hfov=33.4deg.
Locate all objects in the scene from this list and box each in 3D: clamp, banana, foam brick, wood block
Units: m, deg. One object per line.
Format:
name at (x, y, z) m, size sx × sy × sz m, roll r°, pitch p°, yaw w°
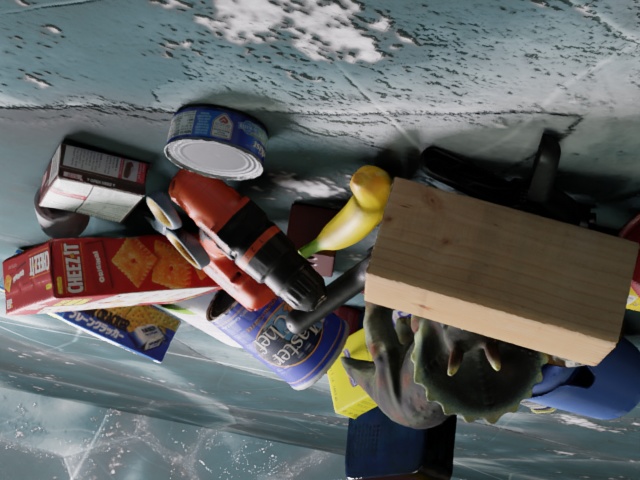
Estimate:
clamp at (0.176, -0.037, 0.892) m, size 0.120 × 0.039 × 0.171 m, roll -2°, pitch 153°, yaw 47°
banana at (0.036, -0.027, 0.979) m, size 0.037 × 0.069 × 0.198 m, roll 50°, pitch 155°, yaw 8°
foam brick at (-0.007, 0.001, 1.102) m, size 0.053 × 0.051 × 0.078 m, roll 9°, pitch 163°, yaw 2°
wood block at (0.148, 0.029, 0.898) m, size 0.206 × 0.090 × 0.091 m, roll 16°, pitch 163°, yaw 7°
clamp at (0.070, 0.014, 1.053) m, size 0.036 × 0.164 × 0.210 m, roll 54°, pitch 136°, yaw 1°

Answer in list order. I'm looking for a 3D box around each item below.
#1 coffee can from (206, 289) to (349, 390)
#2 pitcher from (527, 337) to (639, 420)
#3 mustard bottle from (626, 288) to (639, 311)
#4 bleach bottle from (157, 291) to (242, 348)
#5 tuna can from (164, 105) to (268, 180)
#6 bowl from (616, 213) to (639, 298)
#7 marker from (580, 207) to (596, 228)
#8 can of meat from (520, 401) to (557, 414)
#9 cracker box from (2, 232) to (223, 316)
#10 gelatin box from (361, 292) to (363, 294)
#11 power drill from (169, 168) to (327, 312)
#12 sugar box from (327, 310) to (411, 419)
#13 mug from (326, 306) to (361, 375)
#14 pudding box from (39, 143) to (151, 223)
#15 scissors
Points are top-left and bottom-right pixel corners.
coffee can at (-0.050, 0.097, 1.268) m, size 0.140 × 0.102 × 0.103 m, roll 40°, pitch 153°, yaw -16°
pitcher at (0.289, 0.136, 1.268) m, size 0.145 × 0.149 × 0.242 m, roll -20°, pitch 152°, yaw 31°
mustard bottle at (0.234, 0.021, 1.020) m, size 0.191 × 0.058 × 0.096 m, roll 11°, pitch 163°, yaw -5°
bleach bottle at (-0.164, 0.075, 1.405) m, size 0.103 × 0.068 × 0.250 m, roll 0°, pitch 158°, yaw 37°
tuna can at (-0.088, -0.082, 0.912) m, size 0.086 × 0.033 × 0.086 m, roll 9°, pitch 163°, yaw 3°
bowl at (0.333, 0.027, 0.910) m, size 0.162 × 0.055 × 0.162 m, roll 5°, pitch 143°, yaw 3°
marker at (0.190, -0.021, 0.975) m, size 0.121 × 0.020 × 0.020 m, roll 2°, pitch 161°, yaw 23°
can of meat at (0.269, 0.165, 1.384) m, size 0.083 × 0.102 × 0.058 m, roll 23°, pitch 157°, yaw -31°
cracker box at (-0.227, 0.036, 1.200) m, size 0.213 × 0.072 × 0.164 m, roll -2°, pitch 172°, yaw -35°
gelatin box at (0.093, 0.052, 1.241) m, size 0.089 × 0.030 × 0.073 m, roll 18°, pitch 160°, yaw -27°
power drill at (-0.071, 0.015, 1.063) m, size 0.184 × 0.057 × 0.188 m, roll 44°, pitch 165°, yaw 7°
sugar box at (0.087, 0.145, 1.331) m, size 0.176 × 0.093 × 0.048 m, roll -35°, pitch 142°, yaw 31°
mug at (0.028, 0.142, 1.474) m, size 0.093 × 0.081 × 0.117 m, roll -5°, pitch 157°, yaw 38°
pudding box at (-0.226, -0.055, 1.066) m, size 0.090 × 0.039 × 0.114 m, roll 12°, pitch 164°, yaw -20°
scissors at (-0.167, -0.029, 1.080) m, size 0.202 × 0.016 × 0.096 m, roll 35°, pitch 156°, yaw 51°
